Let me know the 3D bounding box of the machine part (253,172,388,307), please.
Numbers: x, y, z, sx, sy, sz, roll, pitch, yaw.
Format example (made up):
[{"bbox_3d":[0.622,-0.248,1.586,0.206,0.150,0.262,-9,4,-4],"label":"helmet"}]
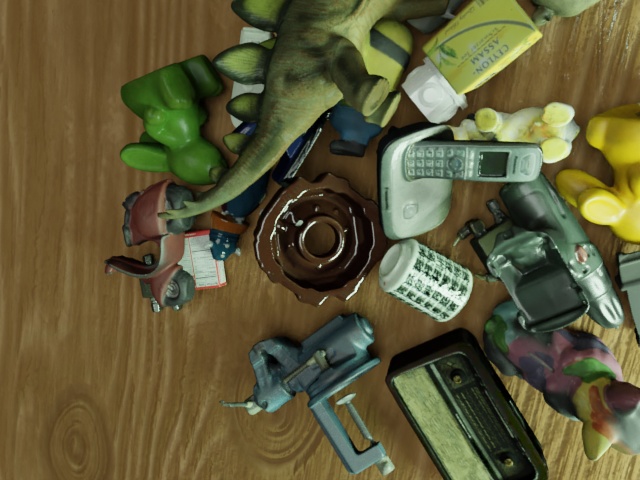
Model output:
[{"bbox_3d":[-0.001,-0.002,0.718,0.179,0.056,0.179,-2,97,-14],"label":"machine part"}]

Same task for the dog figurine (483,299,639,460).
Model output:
[{"bbox_3d":[0.292,0.160,0.632,0.192,0.219,0.108,32,101,5],"label":"dog figurine"}]

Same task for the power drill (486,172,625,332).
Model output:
[{"bbox_3d":[0.280,0.032,0.622,0.086,0.207,0.232,-33,85,41],"label":"power drill"}]

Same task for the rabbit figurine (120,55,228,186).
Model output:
[{"bbox_3d":[-0.202,-0.146,0.746,0.159,0.121,0.170,-16,111,18],"label":"rabbit figurine"}]

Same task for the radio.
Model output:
[{"bbox_3d":[0.202,0.245,0.739,0.131,0.073,0.229,-31,92,16],"label":"radio"}]

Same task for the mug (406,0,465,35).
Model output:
[{"bbox_3d":[0.151,-0.304,0.658,0.110,0.081,0.107,43,115,12],"label":"mug"}]

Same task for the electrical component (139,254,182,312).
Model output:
[{"bbox_3d":[-0.247,0.066,0.836,0.063,0.021,0.094,-7,97,13],"label":"electrical component"}]

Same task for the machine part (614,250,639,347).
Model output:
[{"bbox_3d":[0.406,0.066,0.662,0.084,0.039,0.138,-18,115,0],"label":"machine part"}]

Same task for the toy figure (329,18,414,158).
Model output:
[{"bbox_3d":[0.062,-0.195,0.693,0.089,0.082,0.180,10,95,-24],"label":"toy figure"}]

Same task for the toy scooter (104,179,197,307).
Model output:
[{"bbox_3d":[-0.248,0.004,0.770,0.135,0.075,0.183,3,96,13],"label":"toy scooter"}]

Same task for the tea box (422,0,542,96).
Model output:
[{"bbox_3d":[0.188,-0.224,0.606,0.098,0.169,0.068,-39,90,31],"label":"tea box"}]

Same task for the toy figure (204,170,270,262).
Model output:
[{"bbox_3d":[-0.120,-0.043,0.770,0.064,0.058,0.154,25,103,-8],"label":"toy figure"}]

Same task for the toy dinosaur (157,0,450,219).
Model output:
[{"bbox_3d":[-0.003,-0.197,0.584,0.199,0.105,0.471,29,83,17],"label":"toy dinosaur"}]

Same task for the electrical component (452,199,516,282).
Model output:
[{"bbox_3d":[0.228,0.008,0.712,0.078,0.045,0.102,-39,92,-13],"label":"electrical component"}]

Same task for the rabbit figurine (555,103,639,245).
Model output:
[{"bbox_3d":[0.374,-0.066,0.630,0.162,0.122,0.173,-12,118,4],"label":"rabbit figurine"}]

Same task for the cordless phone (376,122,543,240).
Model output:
[{"bbox_3d":[0.163,-0.067,0.646,0.184,0.089,0.146,6,128,17],"label":"cordless phone"}]

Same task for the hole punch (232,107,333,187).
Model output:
[{"bbox_3d":[-0.053,-0.141,0.683,0.092,0.142,0.115,35,92,-13],"label":"hole punch"}]

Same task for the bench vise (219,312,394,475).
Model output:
[{"bbox_3d":[0.008,0.225,0.747,0.224,0.128,0.241,-34,74,-1],"label":"bench vise"}]

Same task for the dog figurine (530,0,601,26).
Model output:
[{"bbox_3d":[0.289,-0.324,0.565,0.121,0.190,0.172,17,104,9],"label":"dog figurine"}]

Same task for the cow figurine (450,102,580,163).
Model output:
[{"bbox_3d":[0.229,-0.131,0.671,0.168,0.098,0.068,2,104,31],"label":"cow figurine"}]
